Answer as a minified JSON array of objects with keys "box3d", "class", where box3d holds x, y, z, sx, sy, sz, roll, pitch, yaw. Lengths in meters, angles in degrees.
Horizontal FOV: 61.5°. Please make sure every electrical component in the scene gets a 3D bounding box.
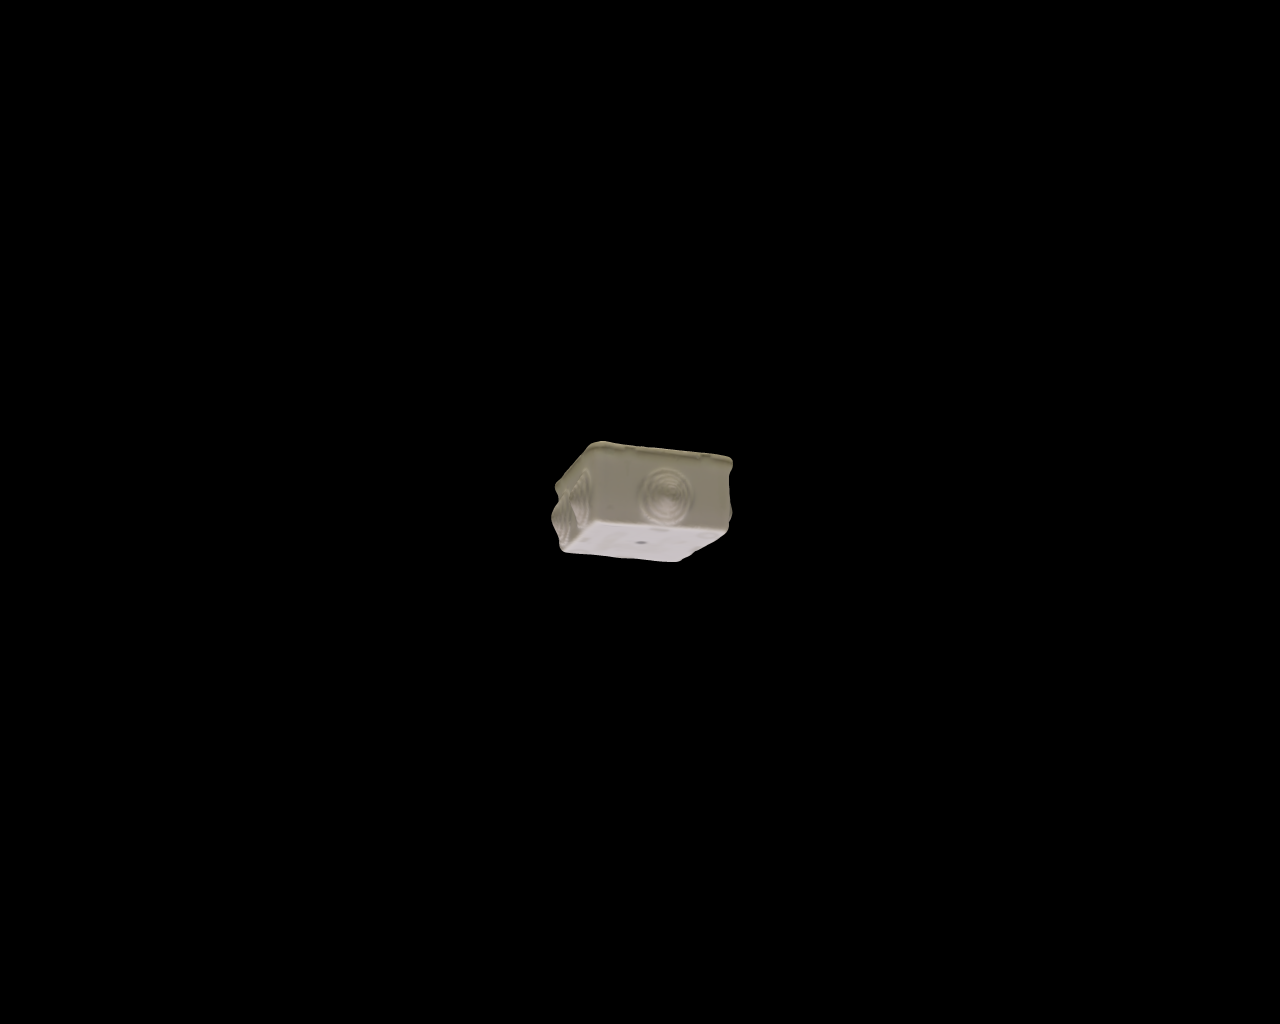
[{"box3d":[0.001,-0.003,0.650,0.100,0.048,0.099,6,-17,-19],"class":"electrical component"}]
